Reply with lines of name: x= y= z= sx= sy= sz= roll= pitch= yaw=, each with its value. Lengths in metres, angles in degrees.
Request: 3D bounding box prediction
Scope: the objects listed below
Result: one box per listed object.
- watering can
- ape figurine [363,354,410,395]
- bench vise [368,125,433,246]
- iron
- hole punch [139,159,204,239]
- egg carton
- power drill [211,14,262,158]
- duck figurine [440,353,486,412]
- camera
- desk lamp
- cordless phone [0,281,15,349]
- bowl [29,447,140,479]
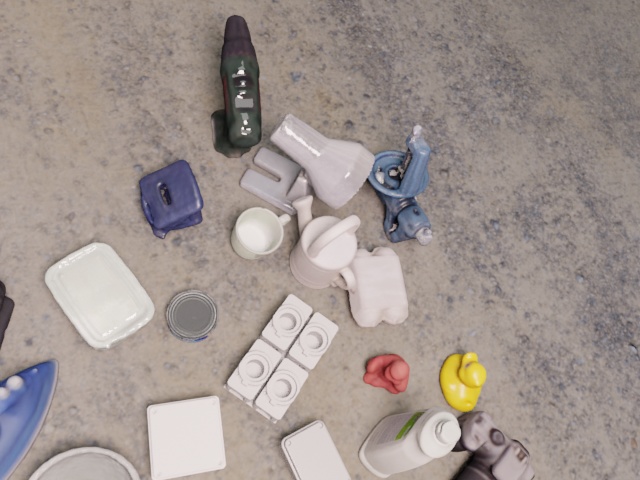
watering can: x=0.007 y=0.005 z=0.990 sx=0.173 sy=0.194 sz=0.101 roll=36 pitch=64 yaw=2
ape figurine: x=0.125 y=0.228 z=0.988 sx=0.076 sy=0.092 sz=0.078 roll=-30 pitch=79 yaw=-23
bench vise: x=0.174 y=-0.104 z=1.064 sx=0.122 sy=0.219 sz=0.207 roll=-35 pitch=81 yaw=-24
iron: x=-0.466 y=0.262 z=0.788 sx=0.118 sy=0.141 sz=0.259 roll=33 pitch=64 yaw=0
hole punch: x=-0.262 y=-0.072 z=1.006 sx=0.101 sy=0.091 sz=0.108 roll=-18 pitch=74 yaw=-21
egg carton: x=0.101 y=0.086 z=1.052 sx=0.107 sy=0.069 sz=0.150 roll=-4 pitch=70 yaw=-16
power drill: x=-0.153 y=-0.255 z=1.044 sx=0.076 sy=0.208 sz=0.229 roll=-5 pitch=70 yaw=-16
duck figurine: x=0.263 y=0.250 z=1.020 sx=0.077 sy=0.086 sz=0.104 roll=8 pitch=67 yaw=-12
camera: x=0.273 y=0.383 z=0.960 sx=0.137 sy=0.100 sz=0.143 roll=-39 pitch=82 yaw=-25
desk lamp: x=-0.026 y=-0.127 z=1.024 sx=0.203 sy=0.213 sz=0.118 roll=27 pitch=64 yaw=-3
cordless phone: x=-0.515 y=0.106 z=0.814 sx=0.094 sy=0.185 sz=0.147 roll=6 pitch=67 yaw=-12
bowl: x=-0.335 y=0.383 z=0.812 sx=0.168 sy=0.074 sz=0.167 roll=5 pitch=67 yaw=-13
